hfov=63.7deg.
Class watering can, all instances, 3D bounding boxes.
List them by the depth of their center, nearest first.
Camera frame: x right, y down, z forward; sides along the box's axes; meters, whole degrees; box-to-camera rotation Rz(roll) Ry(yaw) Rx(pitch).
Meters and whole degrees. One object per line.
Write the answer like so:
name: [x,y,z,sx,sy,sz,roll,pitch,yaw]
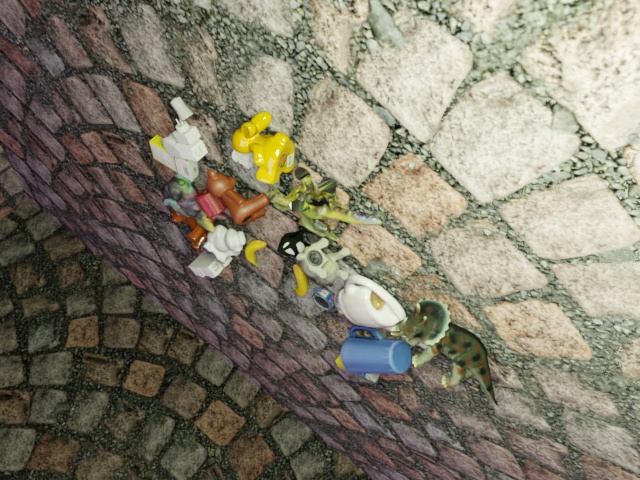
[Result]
watering can: [0.182,0.231,1.575,0.344,0.106,0.222,47,150,-18]

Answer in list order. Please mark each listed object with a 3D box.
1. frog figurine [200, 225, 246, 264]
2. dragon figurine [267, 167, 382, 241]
frog figurine: [-0.344,0.000,1.921,0.158,0.124,0.137,-36,94,23]
dragon figurine: [0.004,-0.071,1.416,0.413,0.123,0.238,28,166,26]
